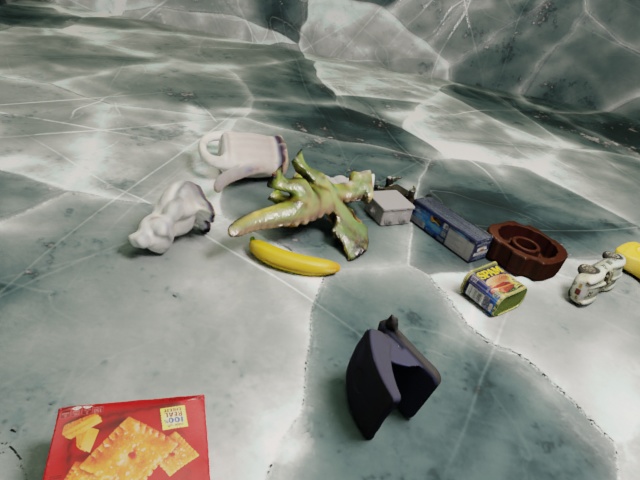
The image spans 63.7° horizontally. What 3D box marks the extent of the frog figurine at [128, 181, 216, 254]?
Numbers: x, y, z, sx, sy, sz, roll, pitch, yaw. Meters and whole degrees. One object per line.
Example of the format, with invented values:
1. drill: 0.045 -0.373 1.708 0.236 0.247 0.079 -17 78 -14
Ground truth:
1. frog figurine: -0.290 -0.042 0.975 0.161 0.122 0.137 -20 8 -29

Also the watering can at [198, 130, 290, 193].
1. watering can: -0.181 -0.192 1.261 0.224 0.102 0.355 1 31 -18

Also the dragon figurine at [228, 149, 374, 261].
1. dragon figurine: 0.003 -0.054 1.075 0.243 0.119 0.419 35 44 2
